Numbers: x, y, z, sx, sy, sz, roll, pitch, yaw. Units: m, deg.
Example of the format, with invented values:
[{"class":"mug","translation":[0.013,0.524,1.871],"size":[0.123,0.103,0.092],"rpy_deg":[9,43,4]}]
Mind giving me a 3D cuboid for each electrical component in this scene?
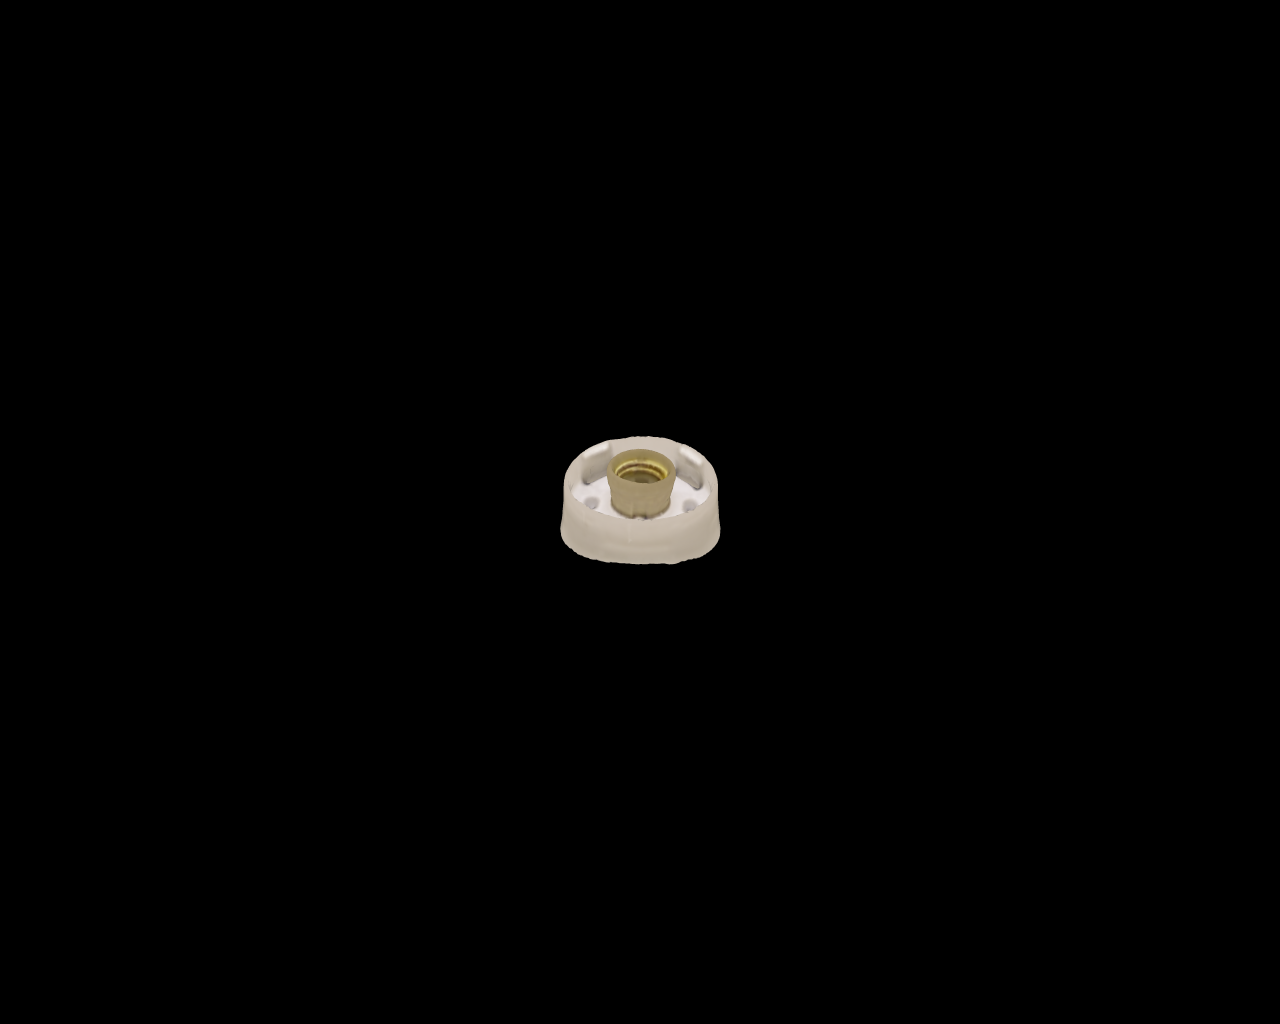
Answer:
[{"class":"electrical component","translation":[0.001,-0.003,0.650],"size":[0.099,0.064,0.099],"rpy_deg":[0,37,0]}]
